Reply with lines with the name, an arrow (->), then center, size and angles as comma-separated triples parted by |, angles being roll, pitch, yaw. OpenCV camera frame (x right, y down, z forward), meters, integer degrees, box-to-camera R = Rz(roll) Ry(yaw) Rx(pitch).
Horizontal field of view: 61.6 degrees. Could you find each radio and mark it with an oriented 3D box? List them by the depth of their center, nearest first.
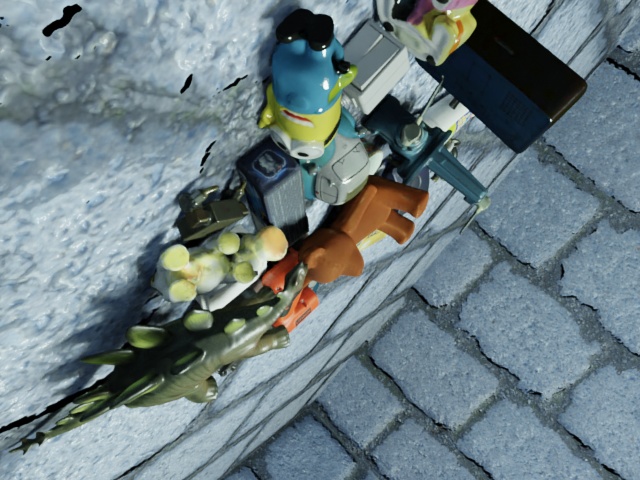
radio -> 0.237, -0.232, 0.743 | 0.073, 0.230, 0.131 | -41, 167, -6

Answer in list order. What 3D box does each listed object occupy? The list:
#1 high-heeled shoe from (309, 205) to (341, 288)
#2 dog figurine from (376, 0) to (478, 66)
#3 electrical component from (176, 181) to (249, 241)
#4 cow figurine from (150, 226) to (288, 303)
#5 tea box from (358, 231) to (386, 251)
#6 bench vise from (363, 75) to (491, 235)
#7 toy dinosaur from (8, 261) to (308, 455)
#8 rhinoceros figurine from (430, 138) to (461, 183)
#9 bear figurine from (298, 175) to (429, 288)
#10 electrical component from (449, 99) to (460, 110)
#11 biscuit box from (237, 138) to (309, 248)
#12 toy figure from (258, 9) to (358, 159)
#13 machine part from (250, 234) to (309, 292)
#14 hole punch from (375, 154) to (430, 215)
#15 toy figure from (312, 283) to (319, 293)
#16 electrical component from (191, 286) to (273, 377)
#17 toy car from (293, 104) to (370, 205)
high-heeled shoe -> -0.002, -0.003, 1.002 | 0.145, 0.086, 0.248 | -12, 136, -25
dog figurine -> 0.167, -0.323, 0.579 | 0.219, 0.108, 0.191 | -48, 163, -6
electrical component -> -0.126, -0.035, 0.635 | 0.078, 0.045, 0.102 | -23, 177, 36
cow figurine -> -0.126, 0.030, 0.680 | 0.167, 0.068, 0.098 | -17, 178, -30
tea box -> 0.098, -0.036, 1.139 | 0.169, 0.068, 0.098 | -26, 154, -53
bench vise -> 0.184, -0.131, 0.865 | 0.129, 0.240, 0.223 | -49, 180, -4
toy dinosaur -> -0.201, 0.161, 0.689 | 0.471, 0.105, 0.198 | -37, 158, 19
rhinoceros figurine -> 0.264, -0.189, 1.184 | 0.112, 0.073, 0.190 | -50, 164, 16
bear figurine -> 0.056, -0.002, 0.776 | 0.196, 0.132, 0.120 | -58, 170, -32
electrical component -> 0.265, -0.298, 0.974 | 0.119, 0.048, 0.075 | -52, 162, 19
biscuit box -> -0.059, -0.052, 0.723 | 0.063, 0.059, 0.202 | -38, 163, -14
toy figure -> -0.009, -0.157, 0.568 | 0.089, 0.082, 0.180 | -37, 159, -23
machine part -> -0.080, 0.053, 0.927 | 0.179, 0.056, 0.179 | -43, 163, -17
hole punch -> 0.169, -0.121, 1.088 | 0.142, 0.092, 0.115 | -33, 155, -30
toy figure -> -0.016, 0.074, 1.134 | 0.057, 0.064, 0.154 | 22, 110, -31
electrical component -> -0.144, 0.127, 0.837 | 0.134, 0.115, 0.058 | -52, 167, 18
toy car -> 0.014, -0.099, 0.725 | 0.109, 0.103, 0.161 | -39, 160, -21
